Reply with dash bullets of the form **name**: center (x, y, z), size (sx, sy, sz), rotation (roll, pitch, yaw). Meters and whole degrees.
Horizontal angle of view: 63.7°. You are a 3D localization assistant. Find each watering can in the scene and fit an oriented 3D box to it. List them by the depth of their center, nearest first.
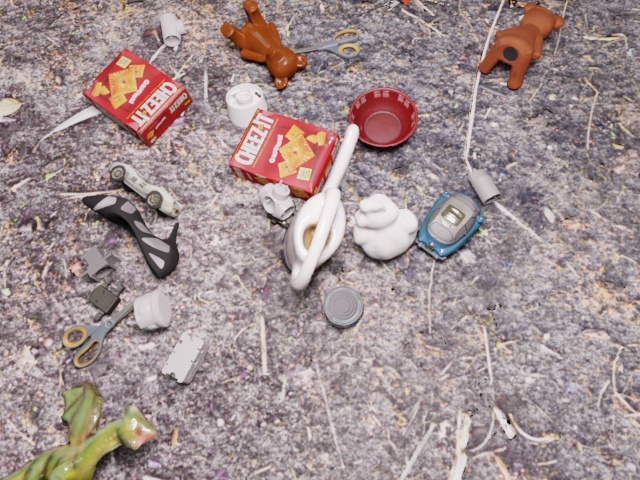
- **watering can**: center (0.003, -0.053, 1.060), size (0.104, 0.221, 0.353), rotation (22, 71, -8)

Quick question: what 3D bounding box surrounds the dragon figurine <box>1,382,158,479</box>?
- **dragon figurine**: center (-0.499, 0.401, 0.998), size (0.409, 0.119, 0.249), rotation (-9, 47, 20)

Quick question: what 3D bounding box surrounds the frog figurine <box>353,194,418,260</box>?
- **frog figurine**: center (0.136, -0.029, 1.067), size (0.137, 0.157, 0.124), rotation (-7, 72, 2)
